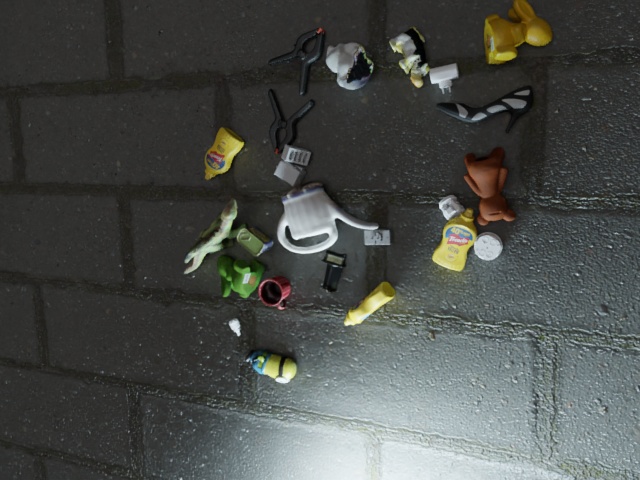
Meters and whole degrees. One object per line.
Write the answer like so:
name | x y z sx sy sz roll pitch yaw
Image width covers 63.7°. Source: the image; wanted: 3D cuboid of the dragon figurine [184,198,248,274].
dragon figurine | -0.393 0.011 1.760 0.122 0.245 0.406 44 108 5

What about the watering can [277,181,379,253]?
watering can | 0.005 -0.084 1.662 0.345 0.104 0.224 -16 90 23

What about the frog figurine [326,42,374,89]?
frog figurine | 0.086 -0.542 1.596 0.161 0.123 0.135 35 123 51
